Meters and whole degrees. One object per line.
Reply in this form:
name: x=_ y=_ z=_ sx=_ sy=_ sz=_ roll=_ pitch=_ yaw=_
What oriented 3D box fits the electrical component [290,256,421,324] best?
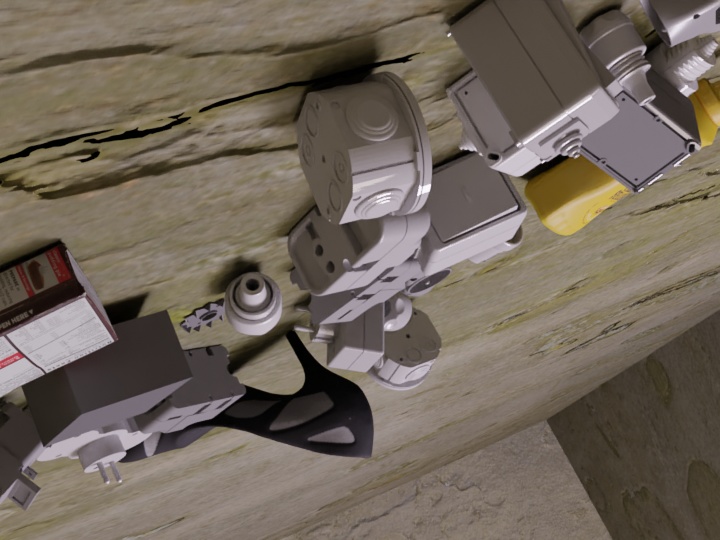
electrical component: x=0.000 y=0.000 z=0.851 sx=0.089 sy=0.050 sz=0.056 roll=-37 pitch=162 yaw=28

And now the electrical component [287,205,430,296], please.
electrical component: x=0.002 y=-0.027 z=0.763 sx=0.059 sy=0.053 sz=0.095 roll=-12 pitch=158 yaw=-45

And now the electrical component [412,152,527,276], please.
electrical component: x=0.068 y=-0.043 z=0.807 sx=0.096 sy=0.061 sz=0.061 roll=-24 pitch=164 yaw=-14

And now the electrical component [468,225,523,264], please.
electrical component: x=0.118 y=-0.030 z=0.975 sx=0.040 sy=0.040 sz=0.046 roll=-13 pitch=164 yaw=-43

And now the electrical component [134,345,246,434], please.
electrical component: x=-0.154 y=0.104 z=0.924 sx=0.056 sy=0.050 sz=0.089 roll=-38 pitch=162 yaw=31

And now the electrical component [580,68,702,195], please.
electrical component: x=0.192 y=-0.105 z=0.758 sx=0.096 sy=0.061 sz=0.062 roll=31 pitch=131 yaw=-23

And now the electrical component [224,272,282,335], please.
electrical component: x=-0.080 y=0.021 z=0.800 sx=0.043 sy=0.043 sz=0.062 roll=-24 pitch=163 yaw=-13

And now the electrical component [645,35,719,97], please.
electrical component: x=0.226 y=-0.143 z=0.787 sx=0.081 sy=0.043 sz=0.043 roll=-38 pitch=161 yaw=34

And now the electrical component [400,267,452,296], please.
electrical component: x=0.033 y=-0.002 z=0.913 sx=0.079 sy=0.044 sz=0.077 roll=-24 pitch=164 yaw=-10

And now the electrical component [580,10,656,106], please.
electrical component: x=0.168 y=-0.133 z=0.688 sx=0.035 sy=0.061 sz=0.035 roll=-28 pitch=169 yaw=-6

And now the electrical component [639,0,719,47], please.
electrical component: x=0.221 y=-0.174 z=0.680 sx=0.077 sy=0.043 sz=0.079 roll=-31 pitch=164 yaw=11

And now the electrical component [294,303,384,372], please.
electrical component: x=-0.022 y=0.048 z=0.956 sx=0.077 sy=0.065 sz=0.047 roll=10 pitch=151 yaw=-17

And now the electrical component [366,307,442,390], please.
electrical component: x=0.043 y=0.081 z=1.128 sx=0.080 sy=0.080 sz=0.051 roll=-19 pitch=156 yaw=-29

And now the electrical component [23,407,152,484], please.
electrical component: x=-0.220 y=0.145 z=0.900 sx=0.052 sy=0.073 sz=0.138 roll=-31 pitch=164 yaw=13

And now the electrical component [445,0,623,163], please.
electrical component: x=0.104 y=-0.107 z=0.598 sx=0.061 sy=0.096 sz=0.062 roll=-34 pitch=164 yaw=17

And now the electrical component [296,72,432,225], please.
electrical component: x=0.002 y=-0.066 z=0.594 sx=0.051 sy=0.080 sz=0.080 roll=-15 pitch=161 yaw=-22

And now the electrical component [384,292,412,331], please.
electrical component: x=0.030 y=0.037 z=1.033 sx=0.043 sy=0.043 sz=0.062 roll=-32 pitch=165 yaw=16

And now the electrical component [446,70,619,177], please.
electrical component: x=0.105 y=-0.103 z=0.678 sx=0.096 sy=0.061 sz=0.061 roll=-34 pitch=163 yaw=22

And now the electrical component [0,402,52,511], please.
electrical component: x=-0.267 y=0.137 z=0.800 sx=0.063 sy=0.081 sz=0.042 roll=-53 pitch=-176 yaw=-39
